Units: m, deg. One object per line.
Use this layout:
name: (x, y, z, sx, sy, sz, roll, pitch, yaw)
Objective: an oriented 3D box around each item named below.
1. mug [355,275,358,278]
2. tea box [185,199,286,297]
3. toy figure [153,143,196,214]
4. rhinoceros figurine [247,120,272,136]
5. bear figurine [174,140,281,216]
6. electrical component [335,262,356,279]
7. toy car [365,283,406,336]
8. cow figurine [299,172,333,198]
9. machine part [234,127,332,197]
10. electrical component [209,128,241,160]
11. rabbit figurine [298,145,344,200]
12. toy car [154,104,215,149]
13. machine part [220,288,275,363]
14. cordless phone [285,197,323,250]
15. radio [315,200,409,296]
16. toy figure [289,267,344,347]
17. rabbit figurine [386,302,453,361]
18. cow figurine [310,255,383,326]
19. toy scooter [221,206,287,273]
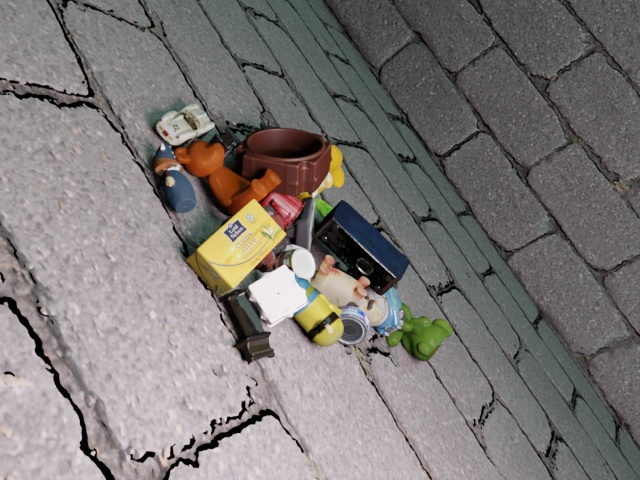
mug: (0.144, 0.080, 1.450, 0.107, 0.109, 0.081, 35, 29, -4)
tea box: (-0.155, 0.013, 1.002, 0.098, 0.068, 0.169, 47, 51, -9)
toy figure: (-0.287, -0.123, 1.038, 0.058, 0.064, 0.154, -19, 63, -24)
rhinoceros figurine: (-0.139, -0.258, 1.441, 0.112, 0.073, 0.190, 46, 26, -11)
bear figurine: (-0.199, -0.149, 1.136, 0.195, 0.132, 0.120, 53, 26, -6)
electrical component: (0.069, 0.097, 1.349, 0.078, 0.045, 0.102, 38, 28, -9)
toy car: (0.141, 0.158, 1.350, 0.103, 0.109, 0.162, 10, 55, -39)
cow figurine: (-0.056, -0.141, 1.336, 0.098, 0.168, 0.068, -56, 140, -56)
machine part: (-0.083, -0.190, 1.259, 0.201, 0.087, 0.201, 13, 35, 12)
electrical component: (-0.226, -0.219, 1.249, 0.047, 0.075, 0.119, 48, 23, -5)
rabbit figurine: (0.001, -0.186, 1.470, 0.162, 0.173, 0.122, 11, 43, -49)
toy car: (-0.297, -0.257, 1.197, 0.073, 0.056, 0.202, 48, 26, -8)
machine part: (-0.132, 0.152, 0.967, 0.084, 0.039, 0.139, -1, 58, -53)
cordless phone: (-0.002, -0.004, 1.336, 0.184, 0.089, 0.147, 46, 25, -22)
radio: (0.101, 0.019, 1.276, 0.229, 0.073, 0.131, 42, 28, -3)
toy figure: (-0.027, 0.142, 1.106, 0.180, 0.082, 0.089, 51, 22, -7)
rabbit figurine: (0.234, 0.238, 1.419, 0.170, 0.121, 0.159, 42, 28, 22)
cow figurine: (0.057, 0.136, 1.229, 0.195, 0.127, 0.085, 32, 35, -7)
toy scooter: (-0.122, 0.004, 1.132, 0.135, 0.075, 0.184, 56, 28, 5)
